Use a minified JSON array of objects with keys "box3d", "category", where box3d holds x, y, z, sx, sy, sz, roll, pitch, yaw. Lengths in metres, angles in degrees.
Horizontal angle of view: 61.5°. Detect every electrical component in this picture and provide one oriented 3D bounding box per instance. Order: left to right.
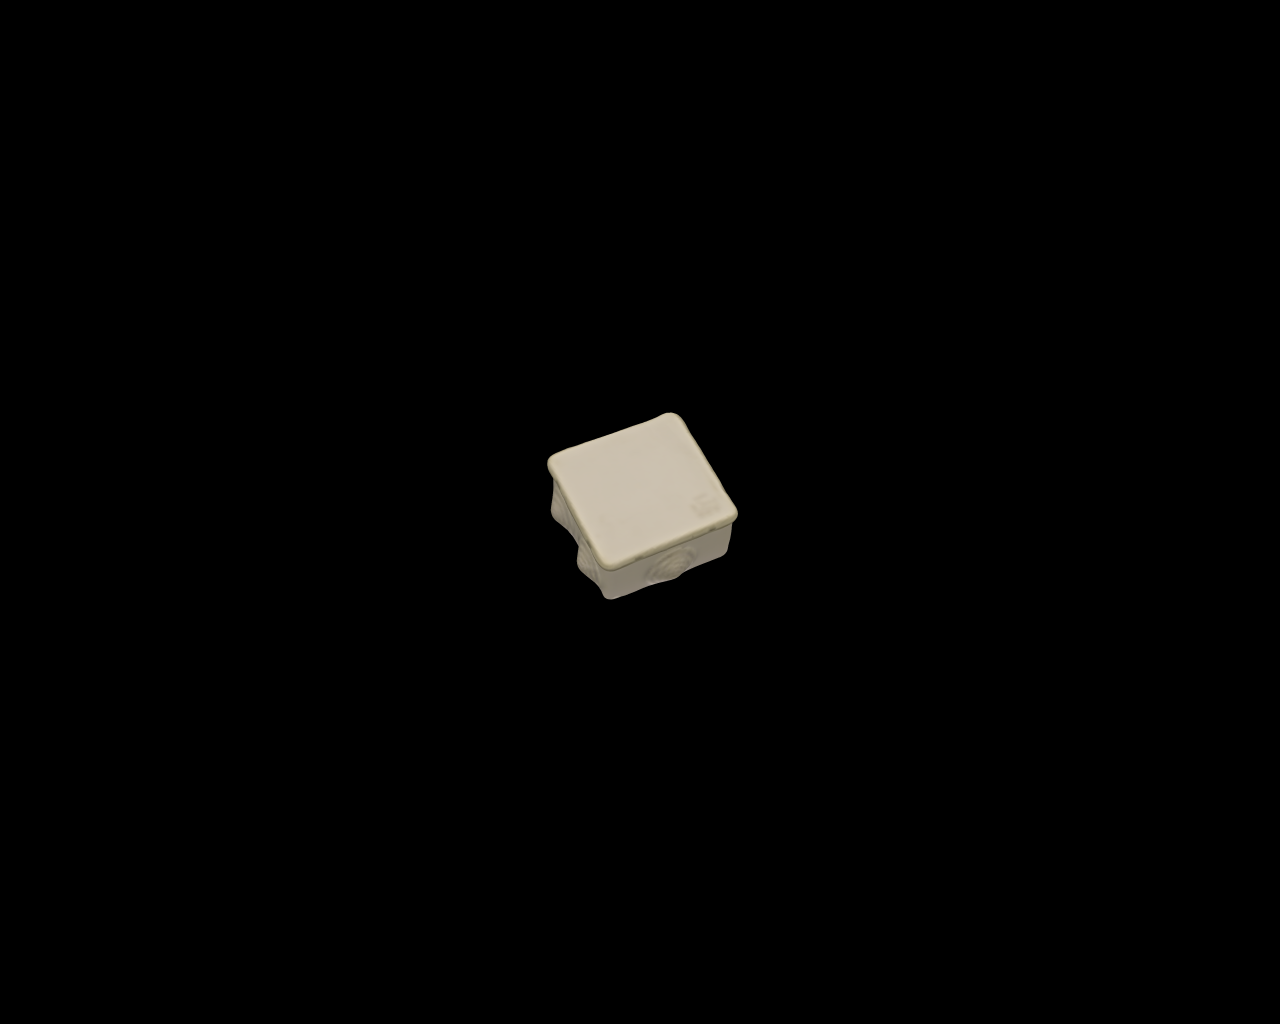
[{"box3d":[0.001,-0.003,0.650,0.100,0.100,0.048,-21,-32,-14],"category":"electrical component"}]
